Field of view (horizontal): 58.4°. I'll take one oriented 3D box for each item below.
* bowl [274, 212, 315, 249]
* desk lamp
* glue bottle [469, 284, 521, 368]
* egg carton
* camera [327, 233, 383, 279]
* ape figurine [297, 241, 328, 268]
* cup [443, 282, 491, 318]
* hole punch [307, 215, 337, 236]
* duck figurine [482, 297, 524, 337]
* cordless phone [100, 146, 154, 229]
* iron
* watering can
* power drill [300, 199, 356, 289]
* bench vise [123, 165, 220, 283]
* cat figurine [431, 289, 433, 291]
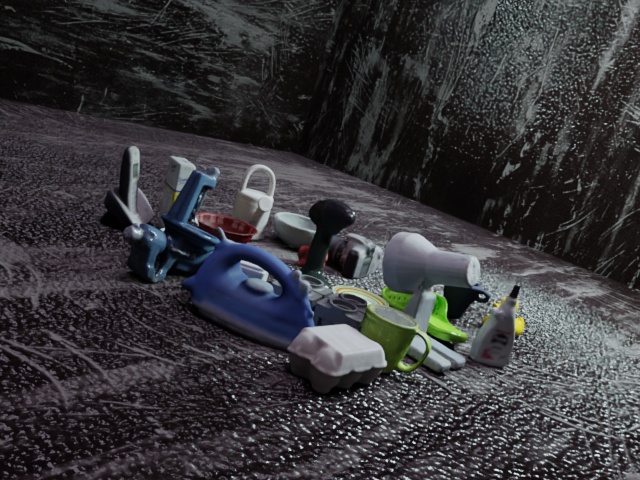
[{"bbox_3d":[-0.054,-0.016,1.579,0.167,0.075,0.167,16,13,-4],"label":"bowl"},{"bbox_3d":[0.205,0.108,1.090,0.202,0.213,0.118,28,17,38],"label":"desk lamp"},{"bbox_3d":[0.359,0.167,1.134,0.078,0.173,0.037,13,14,-16],"label":"glue bottle"},{"bbox_3d":[0.027,0.180,0.883,0.151,0.069,0.107,3,19,-47],"label":"egg carton"},{"bbox_3d":[0.078,0.028,1.506,0.136,0.101,0.144,23,14,25],"label":"camera"},{"bbox_3d":[-0.010,0.027,1.420,0.077,0.092,0.076,28,17,39],"label":"ape figurine"},{"bbox_3d":[0.346,0.144,1.382,0.117,0.095,0.092,25,15,31],"label":"cup"},{"bbox_3d":[0.011,-0.046,1.749,0.108,0.091,0.101,22,14,21],"label":"hole punch"},{"bbox_3d":[0.452,0.182,1.383,0.105,0.086,0.077,13,14,-17],"label":"duck figurine"},{"bbox_3d":[-0.423,-0.124,1.307,0.094,0.185,0.147,16,13,-4],"label":"cordless phone"},{"bbox_3d":[-0.097,0.083,0.966,0.257,0.141,0.119,22,14,19],"label":"iron"},{"bbox_3d":[-0.170,-0.102,1.520,0.101,0.194,0.172,3,19,-47],"label":"watering can"},{"bbox_3d":[0.012,0.005,1.280,0.076,0.208,0.229,13,14,-18],"label":"power drill"},{"bbox_3d":[-0.254,-0.031,1.062,0.121,0.220,0.208,20,13,14],"label":"bench vise"},{"bbox_3d":[0.280,0.081,1.508,0.067,0.118,0.128,20,13,12],"label":"cat figurine"}]
